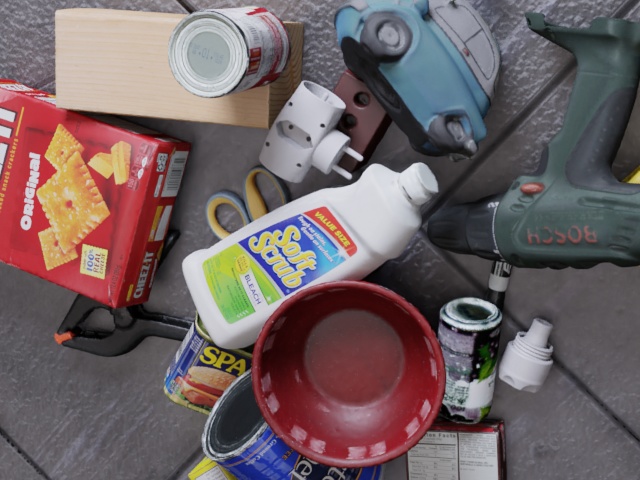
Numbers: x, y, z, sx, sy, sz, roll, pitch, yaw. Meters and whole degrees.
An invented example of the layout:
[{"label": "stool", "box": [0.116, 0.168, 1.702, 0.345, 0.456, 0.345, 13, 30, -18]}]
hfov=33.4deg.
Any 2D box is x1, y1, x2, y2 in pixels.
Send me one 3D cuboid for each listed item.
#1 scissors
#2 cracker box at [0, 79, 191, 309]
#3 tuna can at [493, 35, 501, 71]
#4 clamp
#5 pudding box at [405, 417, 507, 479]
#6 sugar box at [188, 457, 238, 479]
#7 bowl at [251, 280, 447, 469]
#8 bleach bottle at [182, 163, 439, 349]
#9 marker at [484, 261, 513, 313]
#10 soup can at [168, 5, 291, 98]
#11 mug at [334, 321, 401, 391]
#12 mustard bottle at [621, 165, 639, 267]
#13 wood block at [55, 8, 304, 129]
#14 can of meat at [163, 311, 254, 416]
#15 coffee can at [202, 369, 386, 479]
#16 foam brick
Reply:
[{"label": "scissors", "box": [-0.053, 0.029, 1.026, 0.096, 0.016, 0.202, -7, 100, 21]}, {"label": "cracker box", "box": [-0.248, -0.048, 1.026, 0.214, 0.072, 0.164, 20, 100, 18]}, {"label": "tuna can", "box": [0.112, -0.152, 0.921, 0.086, 0.033, 0.086, 4, 103, 17]}, {"label": "clamp", "box": [-0.183, 0.078, 1.069, 0.172, 0.039, 0.120, -30, 87, 19]}, {"label": "pudding box", "box": [0.127, 0.223, 0.999, 0.090, 0.039, 0.113, 0, 100, 19]}, {"label": "sugar box", "box": [-0.047, 0.274, 1.039, 0.048, 0.093, 0.176, -32, 90, 23]}, {"label": "bowl", "box": [0.026, 0.107, 0.899, 0.162, 0.055, 0.162, 1, 100, 8]}, {"label": "bleach bottle", "box": [-0.006, 0.001, 0.922, 0.251, 0.067, 0.102, -33, 72, 32]}, {"label": "marker", "box": [0.165, 0.013, 0.949, 0.020, 0.020, 0.121, 14, 106, 15]}, {"label": "soup can", "box": [-0.070, -0.151, 0.848, 0.068, 0.102, 0.068, 4, 105, 16]}, {"label": "mug", "box": [0.061, 0.108, 0.963, 0.081, 0.093, 0.117, 7, 130, 12]}, {"label": "mustard bottle", "box": [0.319, 0.019, 0.878, 0.191, 0.058, 0.096, 46, 112, 4]}, {"label": "wood block", "box": [-0.127, -0.159, 0.969, 0.206, 0.090, 0.091, 7, 104, 16]}, {"label": "can of meat", "box": [-0.090, 0.123, 1.025, 0.102, 0.057, 0.084, 24, 113, -15]}, {"label": "coffee can", "box": [-0.023, 0.194, 0.979, 0.103, 0.103, 0.140, -37, 117, 22]}, {"label": "foam brick", "box": [0.032, -0.108, 0.948, 0.053, 0.051, 0.078, 32, 110, 9]}]
